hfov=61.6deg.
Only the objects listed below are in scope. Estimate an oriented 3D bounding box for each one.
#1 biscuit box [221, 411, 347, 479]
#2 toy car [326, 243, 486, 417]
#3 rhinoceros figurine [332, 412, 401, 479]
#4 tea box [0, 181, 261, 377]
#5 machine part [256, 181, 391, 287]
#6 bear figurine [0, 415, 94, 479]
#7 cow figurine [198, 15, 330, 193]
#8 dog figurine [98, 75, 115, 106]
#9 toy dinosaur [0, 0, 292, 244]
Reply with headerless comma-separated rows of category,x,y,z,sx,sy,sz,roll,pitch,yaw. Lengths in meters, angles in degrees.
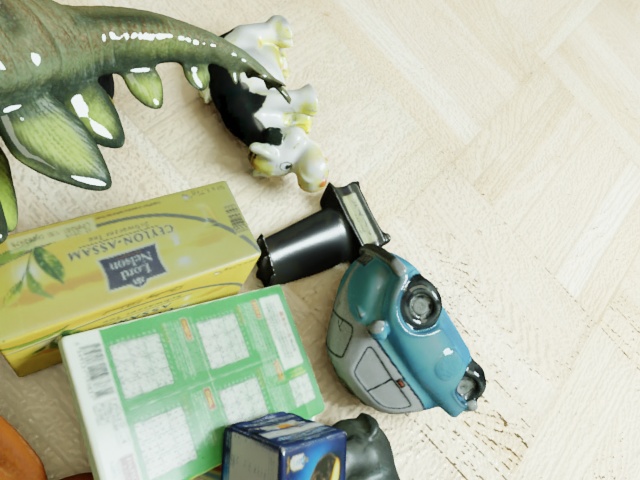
biscuit box,-0.026,0.222,0.348,0.063,0.059,0.202,5,87,-47
toy car,0.059,0.088,0.454,0.103,0.109,0.161,-33,105,-5
rhinoceros figurine,0.048,0.231,0.409,0.112,0.073,0.190,-17,79,-42
tea box,-0.138,0.026,0.380,0.170,0.098,0.068,-21,74,-27
machine part,-0.001,-0.001,0.488,0.139,0.039,0.084,-28,93,-31
bear figurine,-0.187,0.168,0.299,0.196,0.132,0.120,31,90,-7
cow figurine,-0.052,-0.114,0.483,0.098,0.068,0.167,-15,72,-13
dog figurine,-0.238,-0.156,0.365,0.219,0.191,0.108,12,60,-3
toy dinosaur,-0.206,-0.090,0.266,0.471,0.105,0.198,-25,105,-36
